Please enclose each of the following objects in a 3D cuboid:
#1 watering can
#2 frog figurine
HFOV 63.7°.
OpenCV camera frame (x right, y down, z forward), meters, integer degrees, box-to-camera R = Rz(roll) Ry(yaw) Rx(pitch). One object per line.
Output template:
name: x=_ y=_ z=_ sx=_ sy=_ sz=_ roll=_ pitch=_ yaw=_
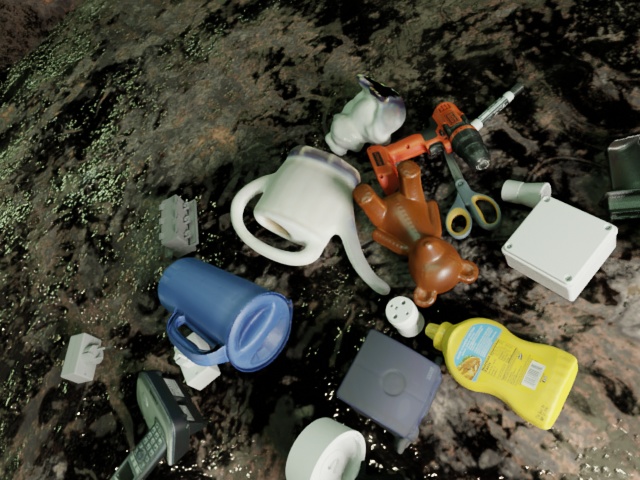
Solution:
watering can: x=0.003 y=-0.046 z=0.919 sx=0.350 sy=0.227 sz=0.102 roll=22 pitch=-19 yaw=24
frog figurine: x=0.089 y=-0.225 z=1.005 sx=0.123 sy=0.156 sz=0.140 roll=-3 pitch=41 yaw=-43
